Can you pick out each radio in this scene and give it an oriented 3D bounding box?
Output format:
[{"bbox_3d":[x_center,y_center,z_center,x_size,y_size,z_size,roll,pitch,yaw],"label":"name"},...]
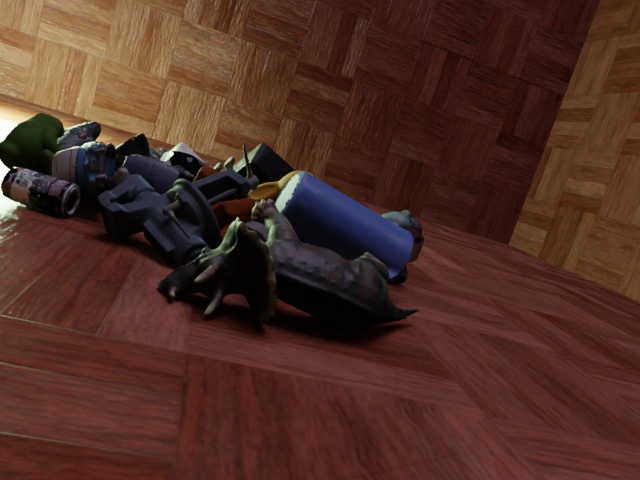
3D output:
[{"bbox_3d":[-0.164,-0.159,1.430,0.131,0.073,0.230,39,-26,-18],"label":"radio"}]

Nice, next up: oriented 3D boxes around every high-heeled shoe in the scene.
[{"bbox_3d":[-0.242,-0.117,1.213,0.145,0.086,0.248,40,-2,21],"label":"high-heeled shoe"}]

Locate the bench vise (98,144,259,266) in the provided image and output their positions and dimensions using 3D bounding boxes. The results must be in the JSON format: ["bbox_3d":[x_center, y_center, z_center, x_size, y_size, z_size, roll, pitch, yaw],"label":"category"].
[{"bbox_3d":[-0.211,-0.060,0.850,0.240,0.128,0.224,-31,47,-31],"label":"bench vise"}]

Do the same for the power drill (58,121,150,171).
[{"bbox_3d":[-0.482,-0.203,1.169,0.207,0.085,0.232,14,34,11],"label":"power drill"}]

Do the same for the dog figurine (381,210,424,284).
[{"bbox_3d":[0.120,-0.014,1.187,0.108,0.191,0.219,6,29,-26],"label":"dog figurine"}]

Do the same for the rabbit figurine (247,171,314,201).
[{"bbox_3d":[-0.068,-0.071,1.160,0.163,0.173,0.122,26,15,21],"label":"rabbit figurine"}]

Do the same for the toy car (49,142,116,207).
[{"bbox_3d":[-0.405,-0.113,0.917,0.103,0.109,0.162,0,-2,-24],"label":"toy car"}]

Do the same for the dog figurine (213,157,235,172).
[{"bbox_3d":[-0.211,-0.096,1.369,0.190,0.121,0.172,44,-28,-26],"label":"dog figurine"}]

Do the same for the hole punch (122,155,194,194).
[{"bbox_3d":[-0.325,-0.094,1.013,0.142,0.115,0.092,17,17,1],"label":"hole punch"}]

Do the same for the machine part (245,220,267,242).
[{"bbox_3d":[-0.109,0.004,0.929,0.079,0.079,0.243,18,8,3],"label":"machine part"}]

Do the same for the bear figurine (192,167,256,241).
[{"bbox_3d":[-0.171,-0.056,1.041,0.196,0.132,0.120,-2,57,-54],"label":"bear figurine"}]

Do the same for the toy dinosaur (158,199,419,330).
[{"bbox_3d":[0.005,0.062,0.713,0.405,0.131,0.192,19,20,-19],"label":"toy dinosaur"}]

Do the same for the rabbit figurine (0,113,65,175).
[{"bbox_3d":[-0.492,-0.146,1.003,0.170,0.121,0.159,31,10,-11],"label":"rabbit figurine"}]
